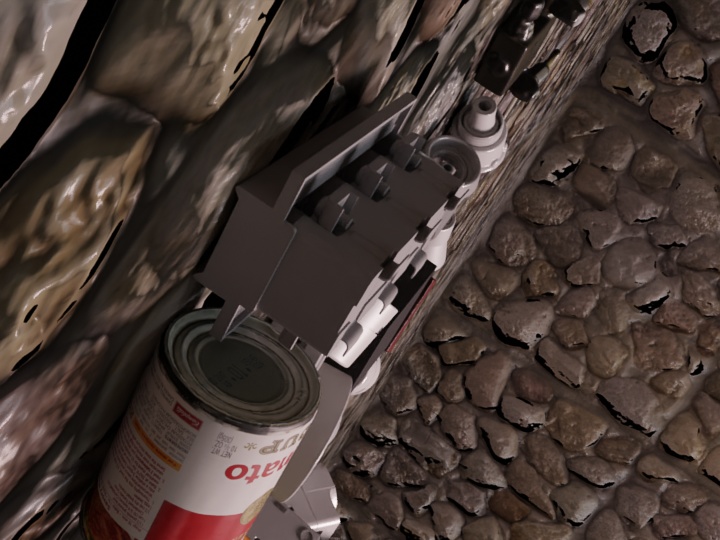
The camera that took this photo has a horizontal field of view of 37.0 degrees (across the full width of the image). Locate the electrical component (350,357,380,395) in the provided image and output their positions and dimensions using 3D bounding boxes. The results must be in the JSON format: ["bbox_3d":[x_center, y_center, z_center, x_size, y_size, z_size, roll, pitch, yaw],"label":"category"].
[{"bbox_3d":[-0.012,0.083,0.950,0.055,0.055,0.047,-56,170,0],"label":"electrical component"}]

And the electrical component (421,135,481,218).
[{"bbox_3d":[0.054,-0.062,0.754,0.066,0.048,0.055,-52,180,-35],"label":"electrical component"}]

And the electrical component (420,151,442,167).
[{"bbox_3d":[0.027,-0.045,0.683,0.061,0.035,0.035,-55,174,15],"label":"electrical component"}]

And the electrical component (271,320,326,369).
[{"bbox_3d":[-0.045,0.057,0.610,0.066,0.048,0.055,-60,180,31],"label":"electrical component"}]

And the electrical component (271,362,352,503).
[{"bbox_3d":[-0.047,0.106,0.749,0.099,0.064,0.099,-55,174,-9],"label":"electrical component"}]

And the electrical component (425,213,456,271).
[{"bbox_3d":[0.067,-0.034,1.013,0.044,0.044,0.065,-52,168,-34],"label":"electrical component"}]

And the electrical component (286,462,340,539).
[{"bbox_3d":[-0.059,0.209,0.995,0.056,0.089,0.050,-5,141,-32],"label":"electrical component"}]

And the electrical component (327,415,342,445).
[{"bbox_3d":[-0.046,0.120,0.871,0.078,0.058,0.057,-54,176,-15],"label":"electrical component"}]

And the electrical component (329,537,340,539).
[{"bbox_3d":[-0.088,0.300,0.998,0.186,0.060,0.105,-13,176,5],"label":"electrical component"}]

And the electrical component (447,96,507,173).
[{"bbox_3d":[0.090,-0.106,0.807,0.048,0.048,0.062,-53,167,-23],"label":"electrical component"}]

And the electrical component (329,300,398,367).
[{"bbox_3d":[-0.013,0.026,0.657,0.047,0.055,0.055,-52,174,-2],"label":"electrical component"}]

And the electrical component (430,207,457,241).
[{"bbox_3d":[0.040,-0.036,0.797,0.078,0.040,0.040,-53,173,-31],"label":"electrical component"}]

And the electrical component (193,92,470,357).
[{"bbox_3d":[-0.005,-0.018,0.439,0.078,0.063,0.121,-60,173,30],"label":"electrical component"}]

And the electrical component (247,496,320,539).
[{"bbox_3d":[-0.092,0.222,0.860,0.048,0.100,0.099,-44,-175,48],"label":"electrical component"}]
